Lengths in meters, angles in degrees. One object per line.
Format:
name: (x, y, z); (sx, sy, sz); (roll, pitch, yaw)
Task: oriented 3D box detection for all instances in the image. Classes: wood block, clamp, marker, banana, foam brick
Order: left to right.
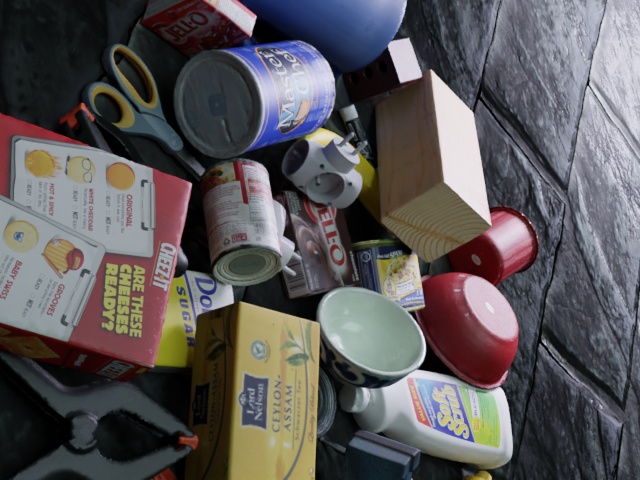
clamp: (-0.199, 0.163, 0.843); (0.209, 0.036, 0.164); (18, 67, -26)
clamp: (-0.166, -0.044, 0.949); (0.171, 0.039, 0.120); (45, 14, -27)
banana: (0.031, -0.074, 1.203); (0.197, 0.037, 0.069); (36, 45, -39)
marker: (0.054, -0.100, 1.255); (0.020, 0.020, 0.121); (-34, 105, -48)
foam brick: (0.071, -0.201, 1.260); (0.051, 0.078, 0.053); (-23, 94, -48)
wood block: (0.126, -0.088, 1.230); (0.090, 0.090, 0.206); (40, 32, -32)

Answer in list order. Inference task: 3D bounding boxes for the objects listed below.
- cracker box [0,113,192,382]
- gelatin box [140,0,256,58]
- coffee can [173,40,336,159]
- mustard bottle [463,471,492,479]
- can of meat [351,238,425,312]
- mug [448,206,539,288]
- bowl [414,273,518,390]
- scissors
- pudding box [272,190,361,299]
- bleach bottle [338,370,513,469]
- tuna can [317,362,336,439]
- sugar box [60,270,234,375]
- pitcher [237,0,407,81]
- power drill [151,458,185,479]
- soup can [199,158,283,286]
cracker box: (-0.222, 0.003, 0.825); (0.213, 0.072, 0.164); (20, 63, -23)
gelatin box: (-0.119, -0.214, 1.038); (0.073, 0.089, 0.030); (33, 58, -38)
coffee can: (-0.063, -0.142, 1.058); (0.140, 0.103, 0.103); (-24, 97, -56)
mustard bottle: (0.153, 0.333, 1.204); (0.096, 0.058, 0.191); (59, 43, -19)
can of meat: (0.071, 0.043, 1.202); (0.101, 0.058, 0.084); (-4, 83, -49)
mug: (0.215, 0.023, 1.359); (0.081, 0.093, 0.117); (-27, 135, -44)
bowl: (0.185, 0.095, 1.273); (0.162, 0.055, 0.162); (31, 35, -26)
scissors: (-0.157, -0.090, 1.015); (0.096, 0.016, 0.201); (-45, 112, -44)
pudding box: (-0.008, 0.001, 1.138); (0.089, 0.039, 0.113); (-9, 85, -50)
bleach bottle: (0.117, 0.199, 1.203); (0.250, 0.068, 0.102); (16, 63, -43)
tuna can: (-0.023, 0.161, 1.076); (0.086, 0.034, 0.086); (17, 66, -45)
sugar box: (-0.151, 0.070, 0.949); (0.175, 0.048, 0.093); (10, 71, -46)
pitcher: (-0.037, -0.274, 1.134); (0.242, 0.145, 0.149); (22, 50, -39)
power drill: (-0.084, 0.225, 0.969); (0.184, 0.057, 0.187); (57, 43, -20)
soup can: (-0.075, -0.017, 1.005); (0.068, 0.069, 0.102); (24, 43, -42)
